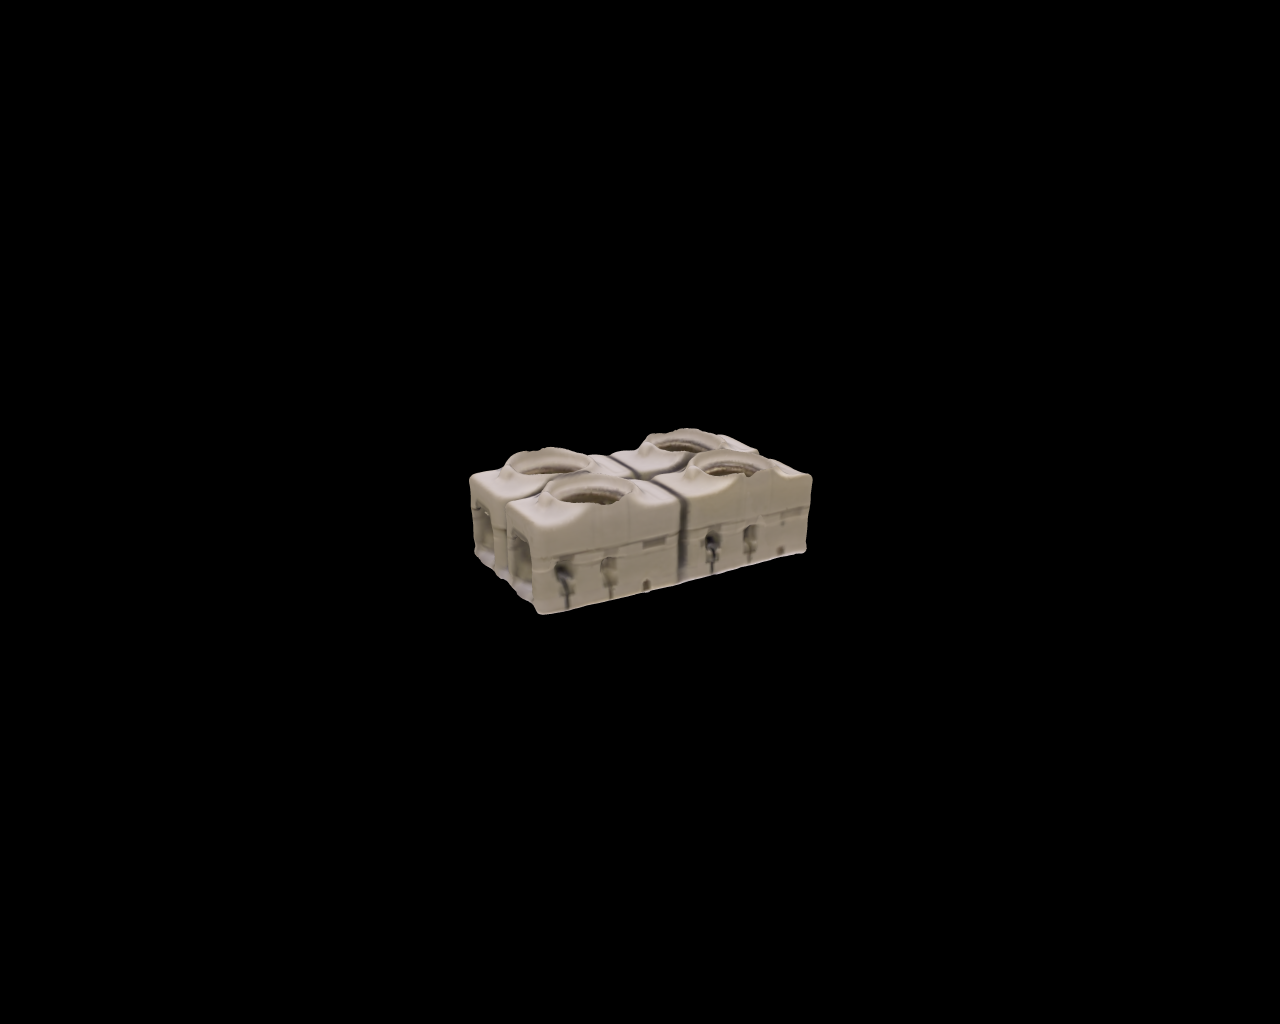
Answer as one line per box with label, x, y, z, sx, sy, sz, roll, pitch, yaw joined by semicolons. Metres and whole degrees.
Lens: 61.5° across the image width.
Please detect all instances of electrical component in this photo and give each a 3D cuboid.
electrical component;0.001;-0.003;0.650;0.186;0.060;0.105;-11;23;-27
